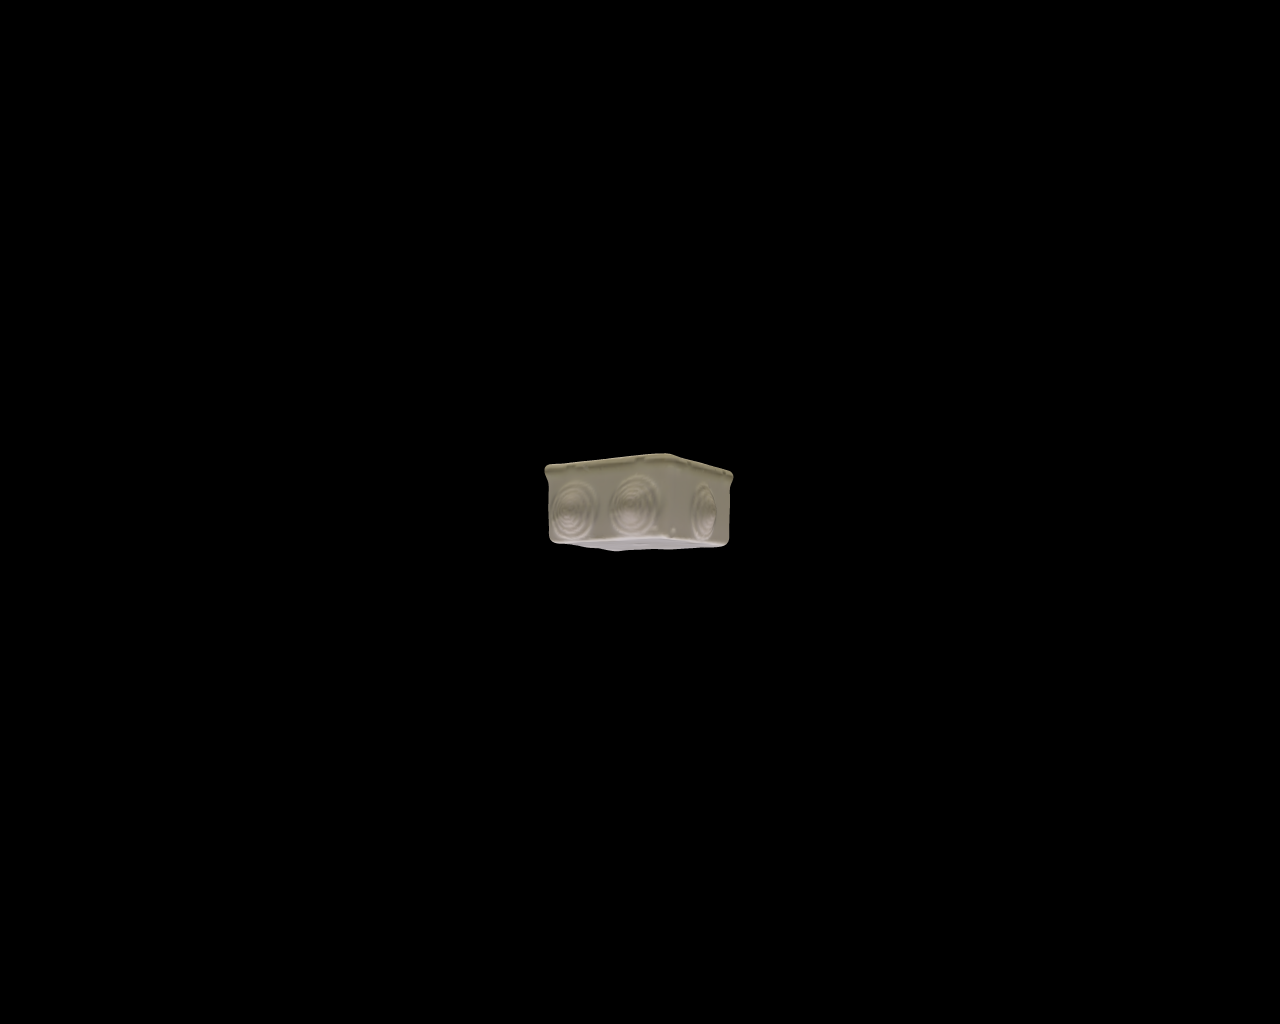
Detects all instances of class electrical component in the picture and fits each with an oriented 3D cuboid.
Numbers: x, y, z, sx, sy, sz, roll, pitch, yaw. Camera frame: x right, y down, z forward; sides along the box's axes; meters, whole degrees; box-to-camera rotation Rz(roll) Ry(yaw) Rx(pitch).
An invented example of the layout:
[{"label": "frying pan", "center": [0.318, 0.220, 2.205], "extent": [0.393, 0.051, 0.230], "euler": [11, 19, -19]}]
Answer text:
[{"label": "electrical component", "center": [0.001, -0.003, 0.650], "extent": [0.100, 0.048, 0.100], "euler": [-4, -7, 29]}]
